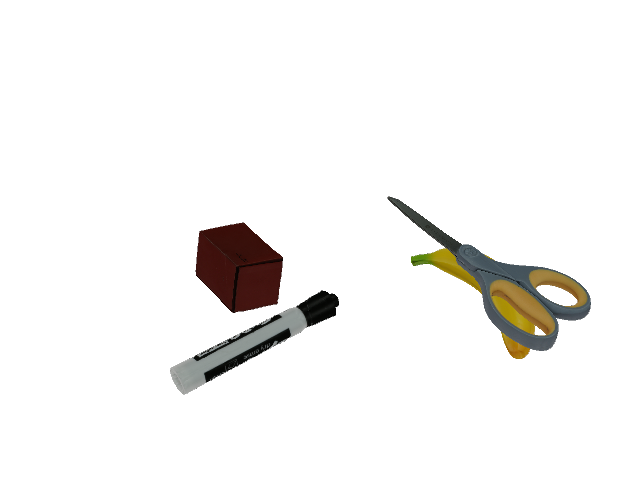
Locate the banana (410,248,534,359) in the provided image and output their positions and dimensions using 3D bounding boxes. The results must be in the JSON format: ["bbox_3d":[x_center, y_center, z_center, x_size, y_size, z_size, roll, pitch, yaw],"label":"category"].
[{"bbox_3d":[0.174,0.055,1.116,0.069,0.037,0.198,-35,39,-9],"label":"banana"}]

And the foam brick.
[{"bbox_3d":[-0.079,0.025,1.026,0.052,0.051,0.078,-10,32,-31],"label":"foam brick"}]

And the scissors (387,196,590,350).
[{"bbox_3d":[0.142,0.015,0.872,0.096,0.016,0.202,-11,42,-23],"label":"scissors"}]

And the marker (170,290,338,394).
[{"bbox_3d":[-0.039,0.063,0.686,0.121,0.020,0.020,-26,11,-23],"label":"marker"}]
